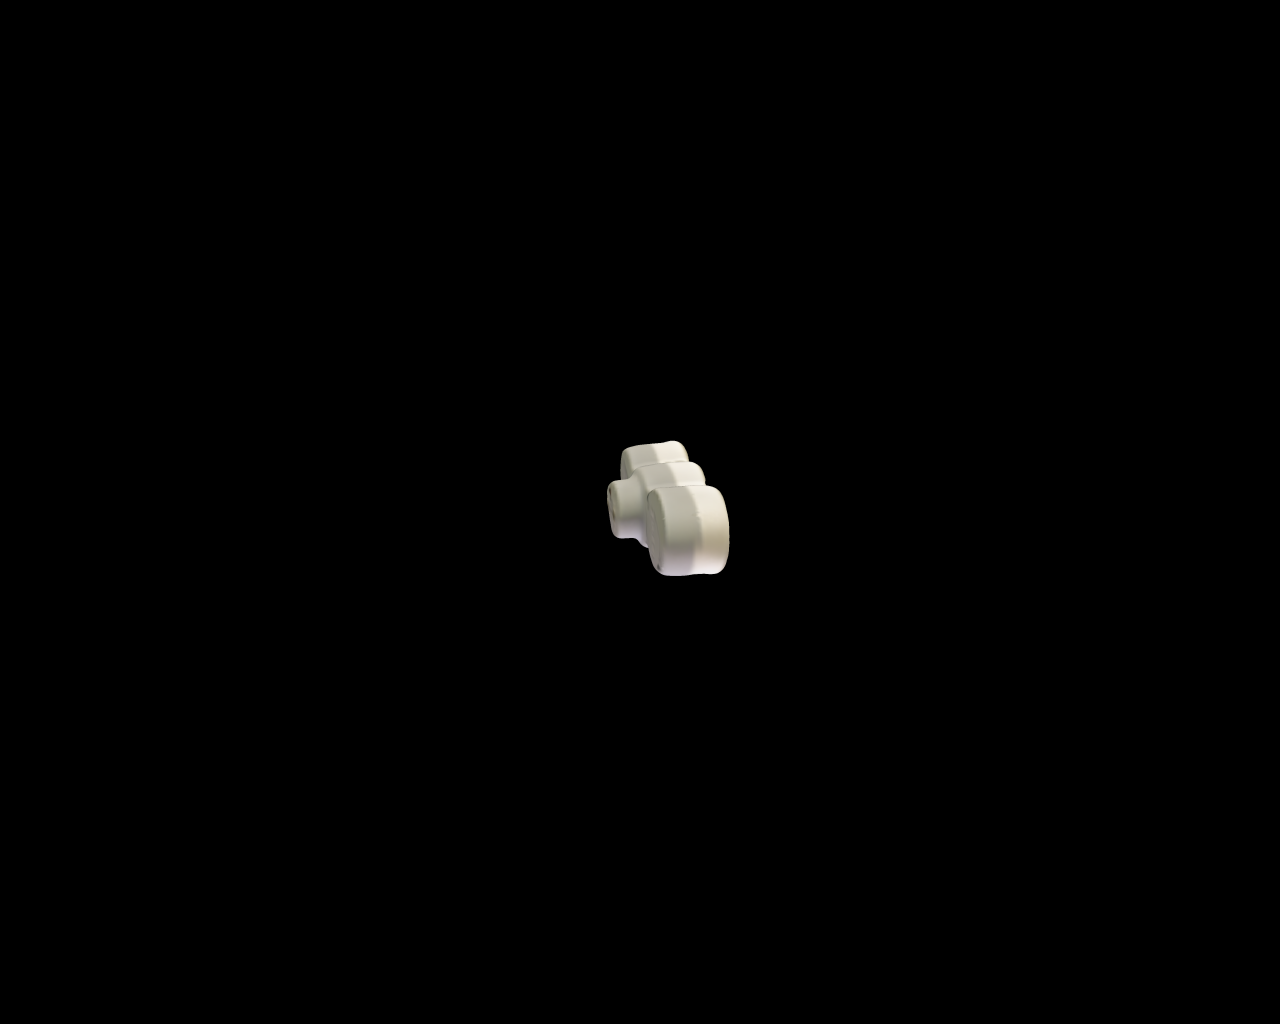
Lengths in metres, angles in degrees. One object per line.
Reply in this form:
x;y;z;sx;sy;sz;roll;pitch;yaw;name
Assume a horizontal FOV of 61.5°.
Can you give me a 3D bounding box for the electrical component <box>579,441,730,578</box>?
0.001;-0.003;0.650;0.074;0.052;0.138;-4;21;-11;electrical component
